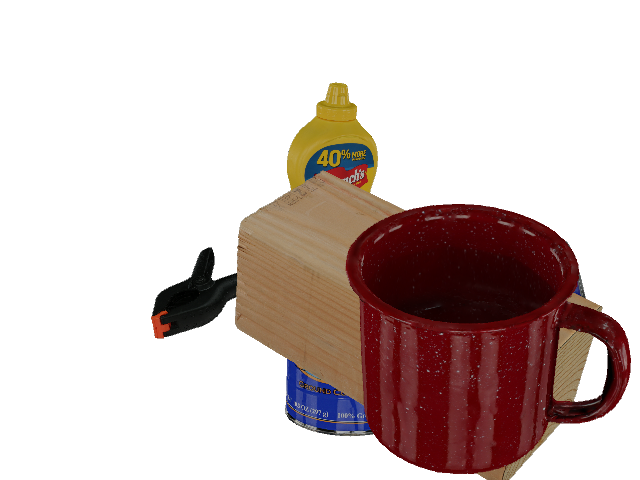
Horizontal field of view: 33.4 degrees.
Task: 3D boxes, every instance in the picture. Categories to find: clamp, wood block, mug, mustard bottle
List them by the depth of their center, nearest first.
[{"bbox_3d":[0.069,0.044,0.445,0.117,0.081,0.093,10,34,20],"label":"mug"},{"bbox_3d":[0.053,0.048,0.663,0.206,0.091,0.090,28,42,28],"label":"wood block"},{"bbox_3d":[0.012,-0.066,1.097,0.096,0.192,0.058,-5,21,-24],"label":"mustard bottle"},{"bbox_3d":[-0.122,0.059,1.217,0.120,0.039,0.171,0,30,29],"label":"clamp"}]

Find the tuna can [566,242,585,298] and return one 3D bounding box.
[{"bbox_3d":[0.218,0.046,0.975,0.034,0.086,0.086,-13,-1,6],"label":"tuna can"}]

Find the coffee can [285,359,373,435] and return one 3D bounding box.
[{"bbox_3d":[0.023,0.076,0.878,0.103,0.140,0.103,1,13,-1],"label":"coffee can"}]
